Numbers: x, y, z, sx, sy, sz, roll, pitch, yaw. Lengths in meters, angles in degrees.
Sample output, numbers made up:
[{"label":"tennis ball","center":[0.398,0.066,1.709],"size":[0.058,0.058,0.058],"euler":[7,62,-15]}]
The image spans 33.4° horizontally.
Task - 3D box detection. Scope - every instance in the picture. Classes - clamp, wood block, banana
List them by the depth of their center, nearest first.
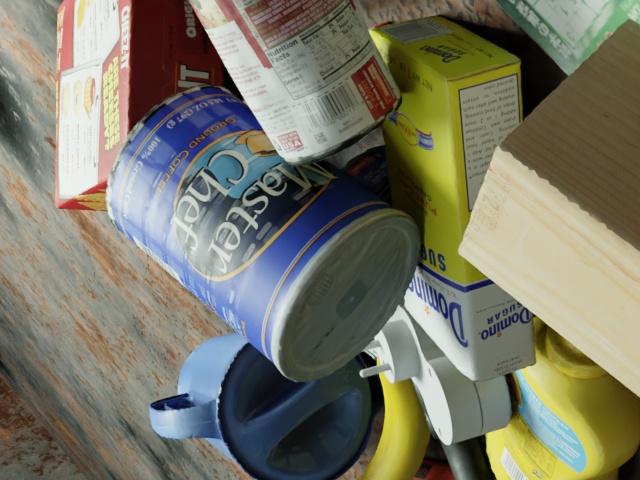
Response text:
[{"label":"wood block","center":[0.167,0.021,0.416],"size":[0.206,0.090,0.090],"euler":[39,156,17]},{"label":"clamp","center":[0.094,0.129,0.733],"size":[0.171,0.039,0.120],"euler":[62,-174,-19]},{"label":"banana","center":[0.057,0.149,0.824],"size":[0.037,0.069,0.198],"euler":[39,131,35]}]

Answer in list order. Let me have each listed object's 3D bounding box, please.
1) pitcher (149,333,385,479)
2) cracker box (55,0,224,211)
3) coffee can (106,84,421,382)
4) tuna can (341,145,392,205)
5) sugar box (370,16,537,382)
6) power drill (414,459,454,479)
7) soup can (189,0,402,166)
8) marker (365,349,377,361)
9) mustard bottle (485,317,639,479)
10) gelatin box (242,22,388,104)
[{"label":"pitcher","center":[-0.063,0.140,0.949],"size":[0.149,0.145,0.243],"euler":[38,165,-12]},{"label":"cracker box","center":[-0.131,-0.111,0.748],"size":[0.214,0.072,0.164],"euler":[169,102,-64]},{"label":"coffee can","center":[-0.031,-0.006,0.572],"size":[0.140,0.102,0.103],"euler":[37,152,29]},{"label":"tuna can","center":[0.038,-0.011,0.638],"size":[0.034,0.086,0.086],"euler":[32,148,38]},{"label":"sugar box","center":[0.070,-0.021,0.561],"size":[0.093,0.048,0.176],"euler":[-129,28,-57]},{"label":"power drill","center":[0.043,0.256,0.867],"size":[0.057,0.187,0.185],"euler":[59,157,-9]},{"label":"soup can","center":[-0.012,-0.095,0.505],"size":[0.069,0.068,0.102],"euler":[5,130,60]},{"label":"marker","center":[0.021,0.066,0.857],"size":[0.121,0.020,0.020],"euler":[36,151,35]},{"label":"mustard bottle","center":[0.143,0.098,0.625],"size":[0.096,0.058,0.192],"euler":[55,161,35]},{"label":"gelatin box","center":[-0.001,-0.088,0.621],"size":[0.030,0.073,0.089],"euler":[58,156,-13]}]
